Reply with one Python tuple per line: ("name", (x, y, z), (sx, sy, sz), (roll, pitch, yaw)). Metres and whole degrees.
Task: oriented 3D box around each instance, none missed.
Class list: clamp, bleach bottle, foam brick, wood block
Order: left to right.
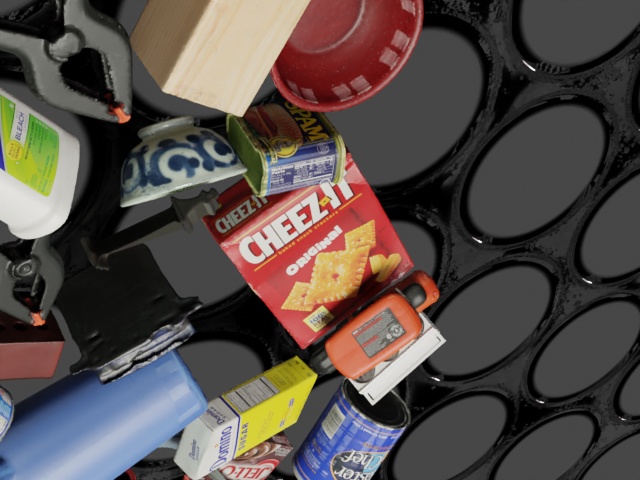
("bleach bottle", (-0.304, -0.097, 0.842), (0.068, 0.102, 0.250), (-15, 148, 31))
("clamp", (-0.292, 0.016, 0.996), (0.120, 0.039, 0.171), (-12, 130, -24))
("foam brick", (-0.302, 0.104, 1.058), (0.078, 0.053, 0.051), (1, 127, -36))
("clamp", (-0.226, -0.165, 0.878), (0.164, 0.036, 0.210), (-31, 138, -6))
("wood block", (-0.066, -0.221, 0.895), (0.090, 0.091, 0.206), (13, 119, -41))

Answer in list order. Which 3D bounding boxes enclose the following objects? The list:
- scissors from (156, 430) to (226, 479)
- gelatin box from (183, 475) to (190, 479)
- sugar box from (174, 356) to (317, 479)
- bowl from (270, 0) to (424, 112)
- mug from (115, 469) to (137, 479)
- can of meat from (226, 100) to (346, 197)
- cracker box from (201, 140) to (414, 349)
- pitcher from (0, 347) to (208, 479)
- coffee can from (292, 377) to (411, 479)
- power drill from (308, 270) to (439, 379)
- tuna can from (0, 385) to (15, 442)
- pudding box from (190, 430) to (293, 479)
("scissors", (-0.175, 0.253, 1.275), (0.096, 0.016, 0.202), (-21, 123, -5))
("gelatin box", (-0.160, 0.356, 1.367), (0.030, 0.073, 0.089), (-2, 129, -32))
("sugar box", (-0.086, 0.209, 1.260), (0.175, 0.048, 0.093), (-26, 147, -45))
("bowl", (0.014, -0.201, 0.993), (0.162, 0.055, 0.162), (-19, 135, -20))
("mug", (-0.235, 0.325, 1.260), (0.093, 0.117, 0.081), (-40, 144, -8))
("can of meat", (-0.035, -0.091, 1.026), (0.083, 0.102, 0.057), (-13, 135, -21))
("cracker box", (-0.008, 0.001, 1.149), (0.164, 0.072, 0.213), (-36, 138, -2))
("pitcher", (-0.246, 0.201, 1.142), (0.242, 0.149, 0.145), (-32, 123, -10))
("coffee can", (0.040, 0.260, 1.392), (0.102, 0.103, 0.140), (10, 121, -39))
("power drill", (0.054, 0.106, 1.229), (0.184, 0.057, 0.187), (-38, 180, 8))
("tuna can", (-0.351, 0.175, 1.065), (0.086, 0.086, 0.033), (-34, 136, -3))
("pudding box", (-0.103, 0.275, 1.356), (0.113, 0.039, 0.090), (23, 113, -44))
